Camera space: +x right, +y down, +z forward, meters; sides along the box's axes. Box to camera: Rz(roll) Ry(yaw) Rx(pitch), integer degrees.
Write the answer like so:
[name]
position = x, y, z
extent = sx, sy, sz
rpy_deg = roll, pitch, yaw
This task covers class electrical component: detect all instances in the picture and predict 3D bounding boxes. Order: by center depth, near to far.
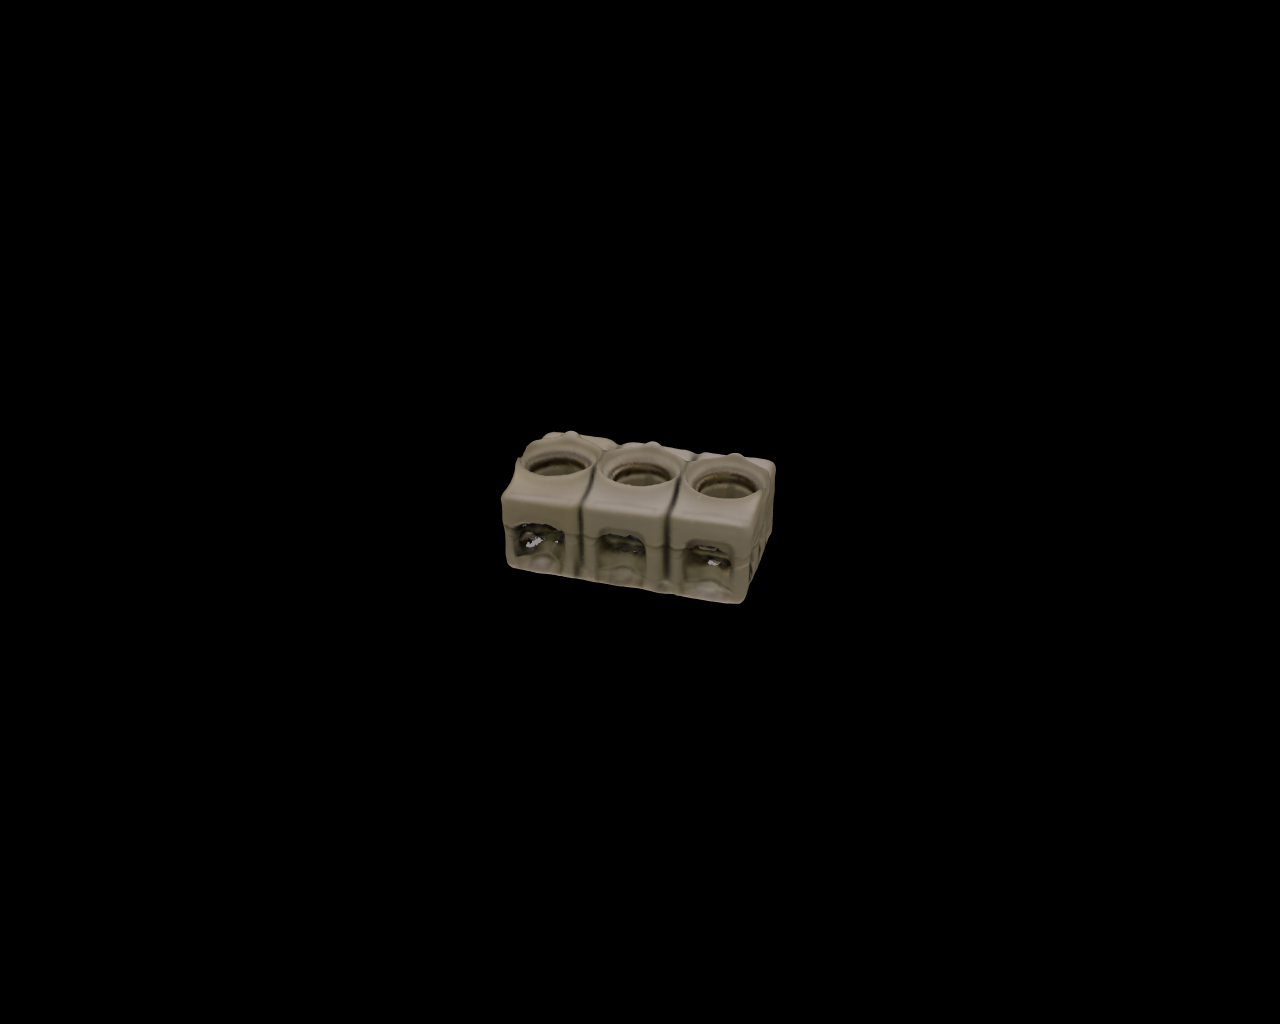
[electrical component]
position = 0.001, -0.003, 0.650
extent = 0.150, 0.061, 0.090
rpy_deg = 8, 32, 14
